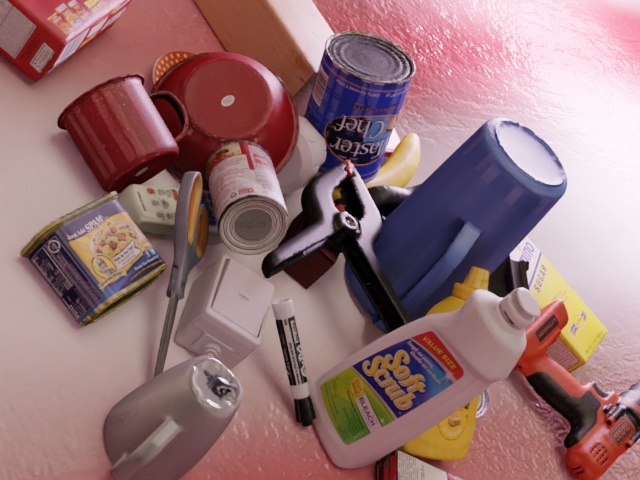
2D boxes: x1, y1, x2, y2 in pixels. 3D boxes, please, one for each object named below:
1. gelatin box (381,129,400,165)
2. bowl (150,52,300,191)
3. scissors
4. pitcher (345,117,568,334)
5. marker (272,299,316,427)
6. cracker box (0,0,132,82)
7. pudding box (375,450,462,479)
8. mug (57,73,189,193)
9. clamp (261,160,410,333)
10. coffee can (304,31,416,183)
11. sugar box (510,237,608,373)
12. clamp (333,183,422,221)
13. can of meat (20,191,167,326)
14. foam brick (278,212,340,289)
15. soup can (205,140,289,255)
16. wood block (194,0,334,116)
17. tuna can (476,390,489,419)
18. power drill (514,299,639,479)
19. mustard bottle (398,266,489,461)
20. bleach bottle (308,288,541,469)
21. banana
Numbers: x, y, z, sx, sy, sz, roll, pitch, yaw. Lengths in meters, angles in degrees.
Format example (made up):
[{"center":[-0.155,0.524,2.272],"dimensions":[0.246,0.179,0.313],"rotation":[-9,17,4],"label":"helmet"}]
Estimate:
[{"center":[0.060,-0.137,1.340],"dimensions":[0.073,0.030,0.089],"rotation":[1,58,-44],"label":"gelatin box"},{"center":[-0.097,-0.132,1.085],"dimensions":[0.162,0.055,0.162],"rotation":[3,71,-9],"label":"bowl"},{"center":[-0.124,0.039,0.962],"dimensions":[0.096,0.016,0.202],"rotation":[61,35,-76],"label":"scissors"},{"center":[0.142,-0.007,1.123],"dimensions":[0.144,0.243,0.149],"rotation":[7,47,-38],"label":"pitcher"},{"center":[-0.023,0.115,0.989],"dimensions":[0.020,0.020,0.121],"rotation":[-22,103,-52],"label":"marker"},{"center":[-0.307,-0.272,1.050],"dimensions":[0.213,0.072,0.164],"rotation":[41,35,-8],"label":"cracker box"},{"center":[0.104,0.262,1.013],"dimensions":[0.113,0.039,0.090],"rotation":[27,42,-23],"label":"pudding box"},{"center":[-0.177,-0.102,1.007],"dimensions":[0.117,0.093,0.081],"rotation":[-28,84,-31],"label":"mug"},{"center":[0.013,-0.008,1.077],"dimensions":[0.164,0.036,0.210],"rotation":[22,42,-26],"label":"clamp"},{"center":[0.037,-0.146,1.192],"dimensions":[0.102,0.140,0.103],"rotation":[11,39,-9],"label":"coffee can"},{"center":[0.283,0.077,1.360],"dimensions":[0.176,0.048,0.093],"rotation":[51,39,1],"label":"sugar box"},{"center":[0.082,-0.031,1.228],"dimensions":[0.171,0.120,0.039],"rotation":[-7,56,-25],"label":"clamp"},{"center":[-0.191,0.017,0.918],"dimensions":[0.084,0.058,0.101],"rotation":[52,36,1],"label":"can of meat"},{"center":[-0.007,0.001,1.126],"dimensions":[0.053,0.051,0.078],"rotation":[40,36,-8],"label":"foam brick"},{"center":[-0.070,-0.041,1.017],"dimensions":[0.068,0.069,0.102],"rotation":[26,25,-28],"label":"soup can"},{"center":[-0.060,-0.255,1.274],"dimensions":[0.090,0.091,0.206],"rotation":[-17,70,-52],"label":"wood block"},{"center":[0.139,0.160,1.147],"dimensions":[0.086,0.034,0.086],"rotation":[27,41,-27],"label":"tuna can"},{"center":[0.314,0.165,1.264],"dimensions":[0.184,0.057,0.188],"rotation":[-35,82,-34],"label":"power drill"},{"center":[0.131,0.120,1.057],"dimensions":[0.096,0.058,0.191],"rotation":[15,92,-38],"label":"mustard bottle"},{"center":[0.093,0.111,0.957],"dimensions":[0.067,0.251,0.102],"rotation":[2,56,-45],"label":"bleach bottle"},{"center":[0.067,-0.077,1.266],"dimensions":[0.197,0.037,0.069],"rotation":[-22,90,-43],"label":"banana"}]
